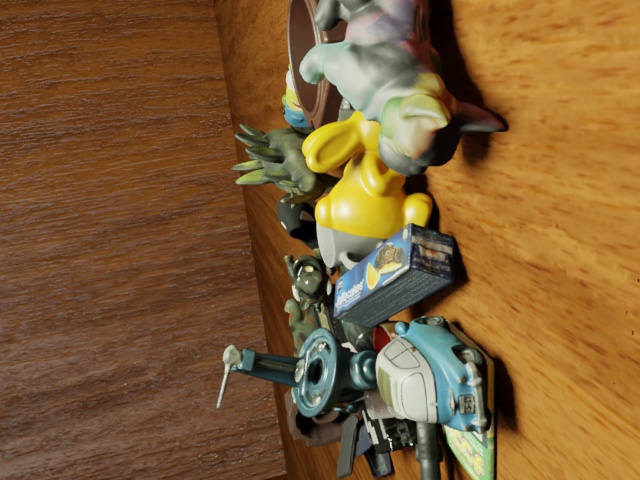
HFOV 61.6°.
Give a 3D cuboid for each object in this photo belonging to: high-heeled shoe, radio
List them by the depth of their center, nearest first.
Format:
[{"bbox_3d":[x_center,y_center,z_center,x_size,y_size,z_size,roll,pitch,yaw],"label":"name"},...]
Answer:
[{"bbox_3d":[-0.002,-0.003,0.959,0.248,0.086,0.145,53,-162,-39],"label":"high-heeled shoe"},{"bbox_3d":[0.050,0.202,1.050,0.131,0.073,0.230,99,156,-57],"label":"radio"}]

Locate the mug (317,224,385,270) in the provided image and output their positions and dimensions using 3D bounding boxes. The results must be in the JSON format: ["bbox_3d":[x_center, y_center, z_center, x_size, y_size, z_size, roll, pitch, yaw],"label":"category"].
[{"bbox_3d":[0.060,-0.003,0.765,0.110,0.107,0.080,-121,24,-51],"label":"mug"}]

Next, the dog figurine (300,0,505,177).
[{"bbox_3d":[0.086,-0.172,0.519,0.219,0.108,0.191,46,125,44],"label":"dog figurine"}]

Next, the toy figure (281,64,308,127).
[{"bbox_3d":[-0.030,-0.272,0.998,0.180,0.082,0.089,98,160,-62],"label":"toy figure"}]

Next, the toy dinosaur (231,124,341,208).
[{"bbox_3d":[-0.039,-0.124,0.866,0.472,0.199,0.105,-130,41,-67],"label":"toy dinosaur"}]

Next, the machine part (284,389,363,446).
[{"bbox_3d":[0.010,0.357,1.149,0.056,0.179,0.179,-120,22,-64],"label":"machine part"}]

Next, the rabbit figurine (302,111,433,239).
[{"bbox_3d":[0.059,-0.096,0.660,0.122,0.162,0.173,-102,23,-70],"label":"rabbit figurine"}]

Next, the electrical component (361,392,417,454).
[{"bbox_3d":[0.112,0.291,0.896,0.134,0.058,0.115,110,149,-66],"label":"electrical component"}]

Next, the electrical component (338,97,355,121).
[{"bbox_3d":[0.062,-0.156,0.735,0.045,0.078,0.102,-79,-2,-48],"label":"electrical component"}]

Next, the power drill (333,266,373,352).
[{"bbox_3d":[0.064,0.077,0.883,0.232,0.086,0.207,-129,24,-77],"label":"power drill"}]

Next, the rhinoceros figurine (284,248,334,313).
[{"bbox_3d":[-0.019,0.075,0.941,0.190,0.073,0.112,89,171,-77],"label":"rhinoceros figurine"}]

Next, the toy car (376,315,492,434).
[{"bbox_3d":[0.116,0.155,0.598,0.162,0.103,0.109,-134,35,-74],"label":"toy car"}]

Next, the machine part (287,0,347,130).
[{"bbox_3d":[0.012,-0.279,0.800,0.201,0.087,0.201,111,147,-64],"label":"machine part"}]

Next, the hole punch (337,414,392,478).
[{"bbox_3d":[0.089,0.412,1.066,0.142,0.092,0.116,104,174,-62],"label":"hole punch"}]

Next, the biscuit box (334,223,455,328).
[{"bbox_3d":[0.084,0.051,0.669,0.202,0.063,0.059,135,147,-56],"label":"biscuit box"}]

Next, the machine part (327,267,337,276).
[{"bbox_3d":[0.020,0.006,1.109,0.084,0.039,0.138,-102,8,-46],"label":"machine part"}]

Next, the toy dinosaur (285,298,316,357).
[{"bbox_3d":[-0.015,0.272,1.319,0.192,0.131,0.404,33,129,56],"label":"toy dinosaur"}]

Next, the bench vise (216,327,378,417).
[{"bbox_3d":[-0.030,0.189,0.767,0.224,0.240,0.129,-21,56,60],"label":"bench vise"}]
